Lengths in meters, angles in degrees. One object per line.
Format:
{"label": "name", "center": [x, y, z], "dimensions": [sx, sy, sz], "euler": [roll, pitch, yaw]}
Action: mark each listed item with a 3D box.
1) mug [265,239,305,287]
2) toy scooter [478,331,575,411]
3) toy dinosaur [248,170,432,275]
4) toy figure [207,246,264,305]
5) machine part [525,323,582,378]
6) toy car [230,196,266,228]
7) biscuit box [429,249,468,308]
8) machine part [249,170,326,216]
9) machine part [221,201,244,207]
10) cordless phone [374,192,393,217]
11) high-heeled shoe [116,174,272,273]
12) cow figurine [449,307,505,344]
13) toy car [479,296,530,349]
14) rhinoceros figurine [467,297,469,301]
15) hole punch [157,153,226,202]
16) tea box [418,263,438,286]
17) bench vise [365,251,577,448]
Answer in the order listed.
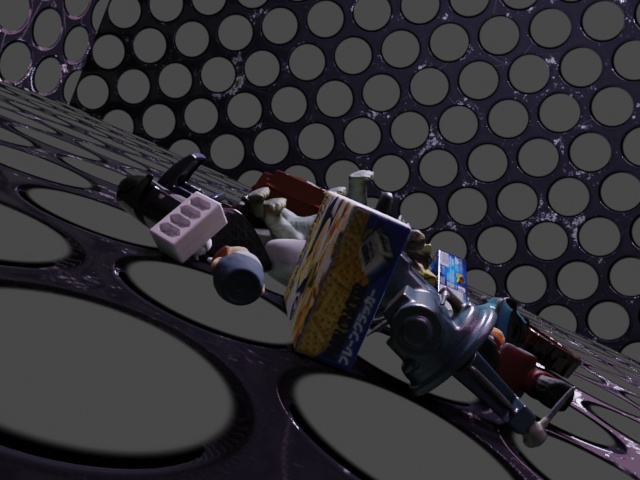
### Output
{"label": "mug", "center": [-0.031, 0.035, 0.820], "dimensions": [0.107, 0.080, 0.109], "euler": [18, 6, 41]}
{"label": "toy scooter", "center": [0.239, 0.166, 0.729], "dimensions": [0.184, 0.075, 0.135], "euler": [25, 2, 2]}
{"label": "toy dinosaur", "center": [-0.008, 0.000, 0.905], "dimensions": [0.405, 0.192, 0.131], "euler": [-6, 20, 22]}
{"label": "toy figure", "center": [-0.098, 0.038, 0.637], "dimensions": [0.064, 0.058, 0.154], "euler": [63, -7, -15]}
{"label": "machine part", "center": [0.463, 0.223, 1.147], "dimensions": [0.179, 0.056, 0.179], "euler": [33, 6, -4]}
{"label": "toy car", "center": [-0.078, -0.010, 0.997], "dimensions": [0.202, 0.089, 0.053], "euler": [22, 9, -4]}
{"label": "biscuit box", "center": [0.230, 0.098, 0.985], "dimensions": [0.059, 0.062, 0.203], "euler": [23, 32, 0]}
{"label": "machine part", "center": [-0.049, -0.053, 1.161], "dimensions": [0.201, 0.087, 0.201], "euler": [25, -20, 10]}
{"label": "machine part", "center": [-0.091, -0.017, 1.071], "dimensions": [0.243, 0.079, 0.079], "euler": [26, 5, 9]}
{"label": "cordless phone", "center": [0.091, -0.007, 1.042], "dimensions": [0.089, 0.184, 0.147], "euler": [16, 6, -7]}
{"label": "high-heeled shoe", "center": [-0.194, -0.014, 0.806], "dimensions": [0.248, 0.086, 0.145], "euler": [40, -30, -11]}
{"label": "cow figurine", "center": [0.200, 0.140, 0.844], "dimensions": [0.167, 0.068, 0.098], "euler": [26, -17, 14]}
{"label": "toy car", "center": [0.306, 0.159, 0.961], "dimensions": [0.103, 0.109, 0.161], "euler": [6, -16, 37]}
{"label": "rhinoceros figurine", "center": [0.246, 0.130, 1.118], "dimensions": [0.112, 0.073, 0.190], "euler": [25, 5, 3]}
{"label": "hole punch", "center": [-0.233, -0.090, 0.909], "dimensions": [0.116, 0.092, 0.142], "euler": [-20, 11, 0]}
{"label": "tea box", "center": [0.163, 0.089, 1.028], "dimensions": [0.068, 0.098, 0.169], "euler": [23, 7, -1]}
{"label": "bench vise", "center": [0.145, 0.121, 0.586], "dimensions": [0.241, 0.129, 0.223], "euler": [45, -2, 7]}
